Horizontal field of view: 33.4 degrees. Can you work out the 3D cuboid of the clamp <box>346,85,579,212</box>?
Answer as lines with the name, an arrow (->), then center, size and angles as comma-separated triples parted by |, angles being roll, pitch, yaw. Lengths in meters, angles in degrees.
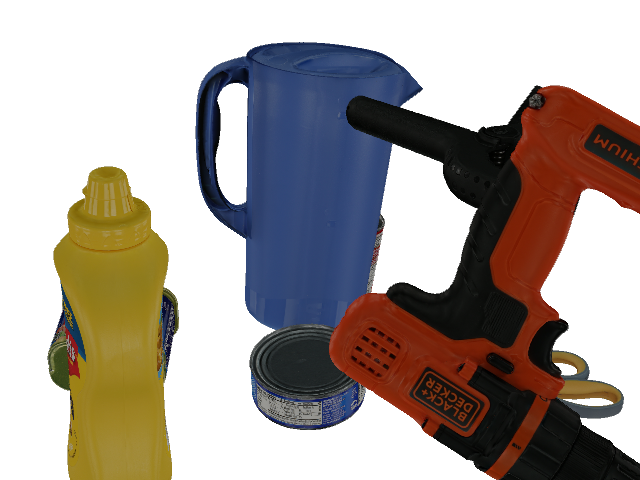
clamp -> 0.111, -0.061, 0.740 | 0.164, 0.036, 0.210 | -3, 29, -7

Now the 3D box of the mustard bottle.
mustard bottle -> -0.109, 0.051, 0.567 | 0.058, 0.192, 0.096 | -3, 29, -13

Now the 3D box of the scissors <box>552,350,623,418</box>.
scissors -> 0.166, 0.122, 0.943 | 0.201, 0.016, 0.096 | 7, 27, -5

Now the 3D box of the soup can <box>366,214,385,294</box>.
soup can -> 0.028, 0.019, 1.157 | 0.068, 0.102, 0.068 | 7, 27, -4

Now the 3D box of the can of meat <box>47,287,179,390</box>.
can of meat -> -0.175, 0.084, 0.907 | 0.102, 0.057, 0.084 | 0, 30, -1

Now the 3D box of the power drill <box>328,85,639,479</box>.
power drill -> 0.121, 0.033, 0.529 | 0.184, 0.188, 0.057 | 32, 9, 5

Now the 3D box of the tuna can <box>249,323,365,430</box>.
tuna can -> -0.009, 0.100, 0.785 | 0.086, 0.034, 0.086 | -1, 32, 0

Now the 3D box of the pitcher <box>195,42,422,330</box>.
pitcher -> -0.016, -0.045, 0.925 | 0.149, 0.243, 0.144 | 20, 25, 32
